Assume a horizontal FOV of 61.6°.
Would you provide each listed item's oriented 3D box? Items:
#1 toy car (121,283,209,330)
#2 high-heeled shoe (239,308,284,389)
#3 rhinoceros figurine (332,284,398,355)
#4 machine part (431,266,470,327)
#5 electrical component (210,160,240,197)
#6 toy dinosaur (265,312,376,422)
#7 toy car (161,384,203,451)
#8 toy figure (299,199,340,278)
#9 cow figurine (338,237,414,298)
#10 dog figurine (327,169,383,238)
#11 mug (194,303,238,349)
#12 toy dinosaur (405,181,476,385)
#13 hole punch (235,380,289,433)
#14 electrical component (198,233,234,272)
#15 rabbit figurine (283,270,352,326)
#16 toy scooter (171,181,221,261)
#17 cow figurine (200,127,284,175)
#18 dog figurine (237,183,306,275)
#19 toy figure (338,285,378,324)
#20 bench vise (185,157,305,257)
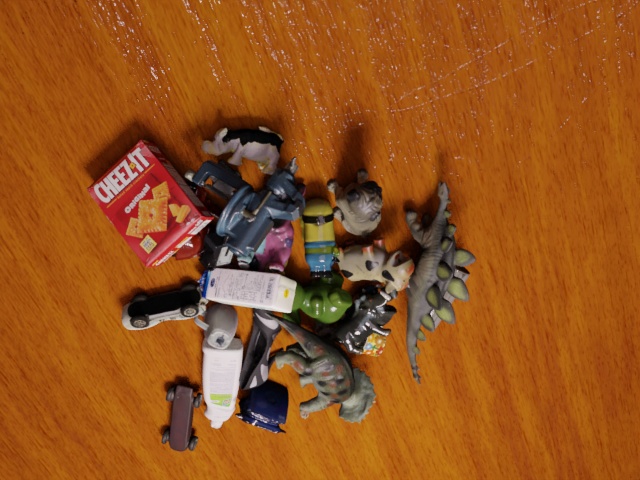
[{"bbox_3d":[-0.359,0.156,1.248,0.202,0.074,0.056,-12,140,-4],"label":"toy car"},{"bbox_3d":[-0.162,0.252,1.290,0.145,0.086,0.248,-36,133,-23],"label":"high-heeled shoe"},{"bbox_3d":[0.113,0.182,1.275,0.190,0.073,0.112,-44,100,10],"label":"rhinoceros figurine"},{"bbox_3d":[0.299,0.134,1.341,0.079,0.079,0.243,23,106,-16],"label":"machine part"},{"bbox_3d":[-0.204,-0.129,1.195,0.063,0.021,0.094,-40,111,7],"label":"electrical component"},{"bbox_3d":[0.017,0.308,1.278,0.192,0.131,0.404,-12,130,12],"label":"toy dinosaur"},{"bbox_3d":[-0.352,0.453,1.376,0.089,0.053,0.202,12,109,7],"label":"toy car"},{"bbox_3d":[0.001,-0.004,1.216,0.082,0.089,0.180,0,85,-18],"label":"toy figure"},{"bbox_3d":[0.128,0.062,1.224,0.085,0.195,0.127,-31,110,-41],"label":"cow figurine"},{"bbox_3d":[0.095,-0.056,1.178,0.121,0.191,0.172,-31,114,4],"label":"dog figurine"},{"bbox_3d":[-0.245,0.202,1.268,0.109,0.107,0.081,32,101,-20],"label":"mug"},{"bbox_3d":[0.248,0.097,1.245,0.105,0.199,0.470,-1,111,-28],"label":"toy dinosaur"},{"bbox_3d":[-0.138,0.418,1.366,0.142,0.116,0.092,29,96,-18],"label":"hole punch"},{"bbox_3d":[-0.213,0.008,1.171,0.075,0.048,0.119,-16,138,-41],"label":"electrical component"},{"bbox_3d":[-0.037,0.135,1.272,0.170,0.121,0.159,16,130,-29],"label":"rabbit figurine"},{"bbox_3d":[-0.264,-0.032,1.197,0.135,0.075,0.183,14,103,-16],"label":"toy scooter"},{"bbox_3d":[-0.165,-0.204,1.148,0.167,0.068,0.098,14,102,-17],"label":"cow figurine"},{"bbox_3d":[-0.102,-0.031,1.208,0.108,0.191,0.219,17,75,-1],"label":"dog figurine"},{"bbox_3d":[0.095,0.173,1.334,0.064,0.058,0.154,18,105,-47],"label":"toy figure"},{"bbox_3d":[-0.156,-0.094,1.079,0.241,0.129,0.223,31,91,8],"label":"bench vise"}]
